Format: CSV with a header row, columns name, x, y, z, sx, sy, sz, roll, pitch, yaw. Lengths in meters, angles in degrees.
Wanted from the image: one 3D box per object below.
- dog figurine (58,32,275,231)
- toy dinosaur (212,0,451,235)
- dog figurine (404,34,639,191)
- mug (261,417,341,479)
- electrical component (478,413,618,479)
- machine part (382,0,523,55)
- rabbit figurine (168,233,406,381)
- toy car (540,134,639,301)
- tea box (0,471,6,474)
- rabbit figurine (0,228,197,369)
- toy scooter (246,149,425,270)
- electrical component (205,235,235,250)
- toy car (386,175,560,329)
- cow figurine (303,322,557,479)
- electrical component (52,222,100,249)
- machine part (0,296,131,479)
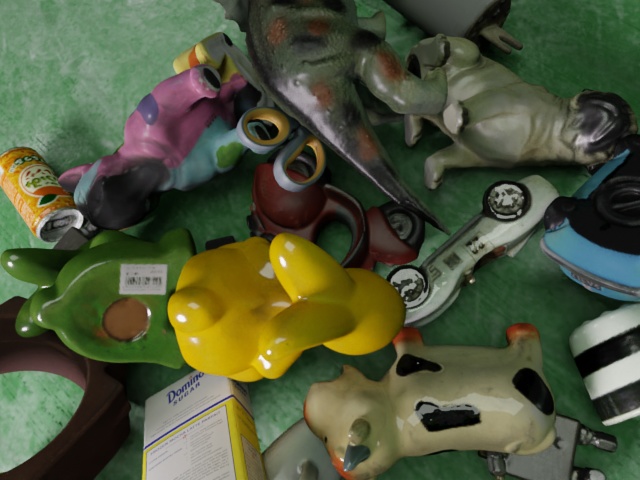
name,x,y,z,sx,sy,sz,roll,pitch,yaw
dog figurine,-0.163,-0.099,0.559,0.219,0.108,0.192,-30,34,19
toy dinosaur,-0.006,-0.183,0.494,0.192,0.131,0.405,-2,55,-13
dog figurine,0.188,-0.134,0.524,0.191,0.121,0.172,-6,67,-11
mug,-0.025,0.203,0.447,0.081,0.109,0.107,34,72,9
electrical component,0.186,0.179,0.444,0.102,0.045,0.078,21,80,16
machine part,0.115,-0.271,0.576,0.079,0.079,0.243,-43,72,-4
rabbit figurine,-0.018,0.047,0.417,0.173,0.162,0.122,4,72,3
toy car,0.266,-0.008,0.456,0.161,0.102,0.109,-45,50,-16
tea box,-0.235,0.278,0.479,0.170,0.068,0.098,8,76,14
rabbit figurine,-0.198,0.047,0.498,0.159,0.170,0.121,-8,106,-22
toy scooter,-0.001,-0.002,0.519,0.184,0.075,0.135,27,80,12
electrical component,-0.088,0.048,0.528,0.075,0.047,0.119,-11,73,-3
toy car,0.129,0.017,0.488,0.202,0.073,0.056,-41,70,-3
cow figurine,0.083,0.135,0.425,0.195,0.085,0.127,-3,39,9
electrical component,-0.258,0.019,0.585,0.063,0.021,0.094,34,81,18
machine part,-0.287,0.156,0.467,0.201,0.087,0.201,21,40,16
